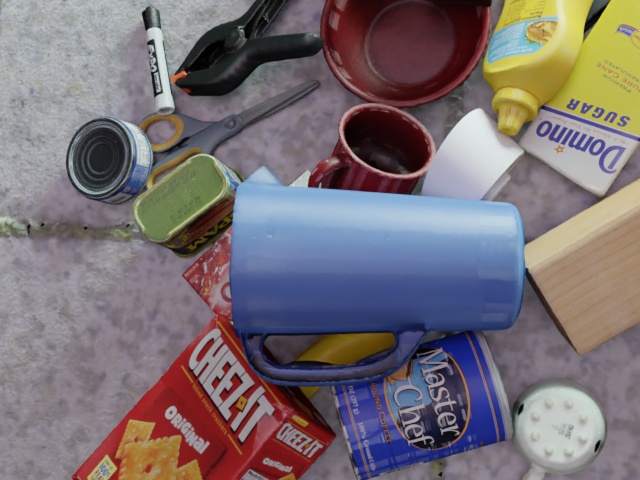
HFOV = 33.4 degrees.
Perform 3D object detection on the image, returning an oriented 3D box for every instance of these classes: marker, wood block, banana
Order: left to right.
[{"bbox_3d":[-0.165,-0.184,1.083,0.020,0.020,0.121,-14,70,10],"label":"marker"},{"bbox_3d":[0.004,0.131,1.003,0.069,0.037,0.198,41,93,-8],"label":"banana"},{"bbox_3d":[0.283,0.002,0.920,0.206,0.091,0.090,-31,96,6],"label":"wood block"}]

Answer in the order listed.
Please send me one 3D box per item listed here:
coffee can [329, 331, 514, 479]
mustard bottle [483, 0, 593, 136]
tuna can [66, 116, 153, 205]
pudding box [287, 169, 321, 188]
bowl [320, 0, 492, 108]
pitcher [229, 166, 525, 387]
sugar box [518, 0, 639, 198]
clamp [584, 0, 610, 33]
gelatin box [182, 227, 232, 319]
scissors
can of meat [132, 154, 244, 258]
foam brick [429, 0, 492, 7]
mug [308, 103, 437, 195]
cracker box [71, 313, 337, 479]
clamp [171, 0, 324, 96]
[{"bbox_3d":[0.086,0.144,0.936,0.140,0.103,0.103,-16,79,1],"label":"coffee can"},{"bbox_3d":[0.195,-0.181,0.962,0.096,0.058,0.191,-3,61,52],"label":"mustard bottle"},{"bbox_3d":[-0.212,-0.080,1.069,0.086,0.033,0.086,-3,83,25],"label":"tuna can"},{"bbox_3d":[-0.007,0.001,1.005,0.090,0.039,0.113,-41,73,-20],"label":"pudding box"},{"bbox_3d":[0.084,-0.198,1.021,0.162,0.055,0.162,-2,81,12],"label":"bowl"},{"bbox_3d":[0.045,0.030,0.900,0.243,0.145,0.149,2,118,2],"label":"pitcher"},{"bbox_3d":[0.265,-0.135,0.961,0.093,0.048,0.176,34,100,14],"label":"sugar box"},{"bbox_3d":[0.316,-0.265,0.991,0.165,0.036,0.210,5,86,12],"label":"clamp"},{"bbox_3d":[-0.077,0.031,1.035,0.089,0.030,0.073,-44,74,3],"label":"gelatin box"},{"bbox_3d":[-0.105,-0.125,1.072,0.202,0.016,0.096,-41,76,4],"label":"scissors"},{"bbox_3d":[-0.122,-0.033,1.027,0.102,0.084,0.057,-37,76,4],"label":"can of meat"},{"bbox_3d":[0.120,-0.247,0.965,0.078,0.053,0.051,9,83,13],"label":"foam brick"},{"bbox_3d":[0.040,-0.062,0.975,0.117,0.082,0.093,-18,60,-32],"label":"mug"},{"bbox_3d":[-0.111,0.195,0.959,0.214,0.072,0.164,-49,41,3],"label":"cracker box"},{"bbox_3d":[-0.069,-0.186,1.041,0.172,0.039,0.120,-38,43,17],"label":"clamp"}]
